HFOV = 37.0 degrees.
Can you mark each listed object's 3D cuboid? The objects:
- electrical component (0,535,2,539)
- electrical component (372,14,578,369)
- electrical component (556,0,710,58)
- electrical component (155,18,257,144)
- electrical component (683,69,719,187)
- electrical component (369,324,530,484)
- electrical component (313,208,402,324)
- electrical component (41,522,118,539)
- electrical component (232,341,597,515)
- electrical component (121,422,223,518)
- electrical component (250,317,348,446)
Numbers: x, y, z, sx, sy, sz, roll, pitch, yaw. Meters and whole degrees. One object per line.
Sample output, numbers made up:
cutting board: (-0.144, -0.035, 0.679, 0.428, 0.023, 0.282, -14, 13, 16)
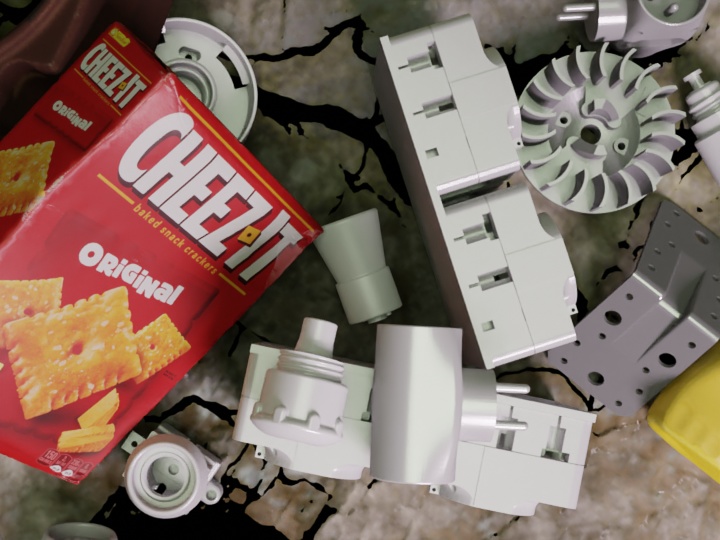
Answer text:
electrical component: (-0.239, 0.169, 0.618, 0.043, 0.081, 0.043, 0, 87, -1)
electrical component: (0.066, -0.042, 0.625, 0.060, 0.105, 0.186, -18, 88, -2)
electrical component: (0.159, -0.157, 0.648, 0.079, 0.077, 0.043, -4, 87, -2)
electrical component: (-0.112, -0.104, 0.657, 0.099, 0.064, 0.099, 0, 90, -15)
electrical component: (0.225, -0.088, 0.664, 0.040, 0.040, 0.078, -30, 88, -3)
electrical component: (0.046, 0.067, 0.543, 0.079, 0.043, 0.077, 3, 87, -2)
electrical component: (0.000, 0.000, 0.654, 0.044, 0.044, 0.065, -20, 92, -2)
electrical component: (-0.168, 0.183, 0.638, 0.066, 0.048, 0.055, 7, 94, -1)
electrical component: (0.027, 0.090, 0.617, 0.186, 0.105, 0.060, 12, 87, -1)
electrical component: (-0.112, 0.120, 0.637, 0.066, 0.055, 0.048, 34, 87, 0)
electrical component: (-0.027, 0.056, 0.542, 0.048, 0.048, 0.062, 13, 80, -1)
